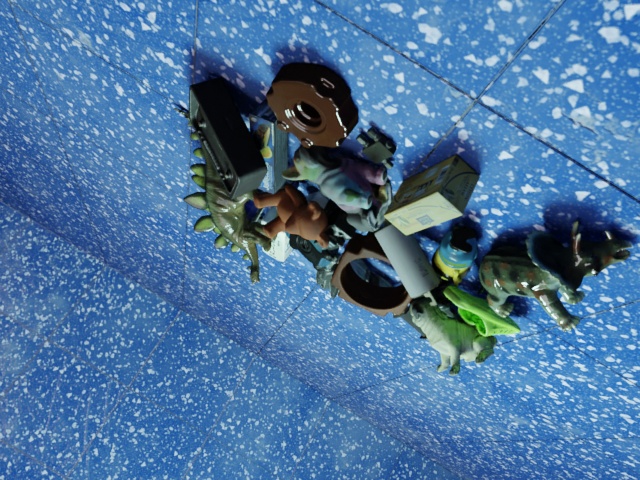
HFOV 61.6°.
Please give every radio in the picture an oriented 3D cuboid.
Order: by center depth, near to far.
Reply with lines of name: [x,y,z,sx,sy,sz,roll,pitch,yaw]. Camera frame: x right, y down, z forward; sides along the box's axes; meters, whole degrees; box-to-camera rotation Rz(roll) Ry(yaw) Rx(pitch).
radio: [-0.198,-0.208,1.128,0.229,0.073,0.131,63,158,9]

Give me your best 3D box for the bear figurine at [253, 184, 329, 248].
bear figurine: [-0.060,-0.046,1.199,0.196,0.132,0.120,-125,17,-61]

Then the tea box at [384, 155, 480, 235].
tea box: [0.207,-0.080,1.014,0.068,0.098,0.170,38,155,-14]

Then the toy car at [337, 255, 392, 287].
toy car: [0.126,0.108,1.466,0.201,0.073,0.056,40,127,-19]

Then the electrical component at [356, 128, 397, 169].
electrical component: [0.115,-0.174,1.030,0.094,0.021,0.063,41,152,-19]

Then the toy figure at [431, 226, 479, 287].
toy figure: [0.288,0.028,1.148,0.089,0.082,0.180,41,167,23]

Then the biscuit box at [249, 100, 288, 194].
biscuit box: [-0.108,-0.192,1.146,0.059,0.063,0.202,23,141,16]

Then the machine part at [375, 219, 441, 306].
machine part: [0.194,0.039,1.191,0.243,0.079,0.079,61,153,3]

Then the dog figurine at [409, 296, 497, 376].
dog figurine: [0.321,0.206,1.295,0.190,0.172,0.121,68,157,3]

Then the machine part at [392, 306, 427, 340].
machine part: [0.242,0.211,1.434,0.139,0.039,0.084,39,151,-1]

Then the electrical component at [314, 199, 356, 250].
electrical component: [0.039,-0.040,1.226,0.058,0.134,0.115,36,152,-18]

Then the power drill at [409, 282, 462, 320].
power drill: [0.344,0.192,1.385,0.207,0.086,0.232,32,156,-12]

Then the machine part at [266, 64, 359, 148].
machine part: [-0.016,-0.246,1.003,0.179,0.056,0.179,24,153,13]

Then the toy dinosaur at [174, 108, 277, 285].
toy dinosaur: [-0.234,-0.105,1.334,0.199,0.105,0.470,-9,105,15]

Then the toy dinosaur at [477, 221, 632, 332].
toy dinosaur: [0.397,0.065,1.067,0.192,0.131,0.405,55,156,-13]

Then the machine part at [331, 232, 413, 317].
machine part: [0.143,0.082,1.327,0.201,0.087,0.200,23,134,1]

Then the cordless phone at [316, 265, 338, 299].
cordless phone: [0.002,0.073,1.562,0.184,0.089,0.146,38,157,12]

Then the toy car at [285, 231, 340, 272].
toy car: [-0.003,-0.004,1.369,0.162,0.103,0.109,44,144,10]

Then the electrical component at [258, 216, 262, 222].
electrical component: [-0.205,-0.061,1.537,0.102,0.078,0.045,22,130,5]

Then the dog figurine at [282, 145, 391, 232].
dog figurine: [0.033,-0.119,1.130,0.219,0.108,0.191,24,157,25]
